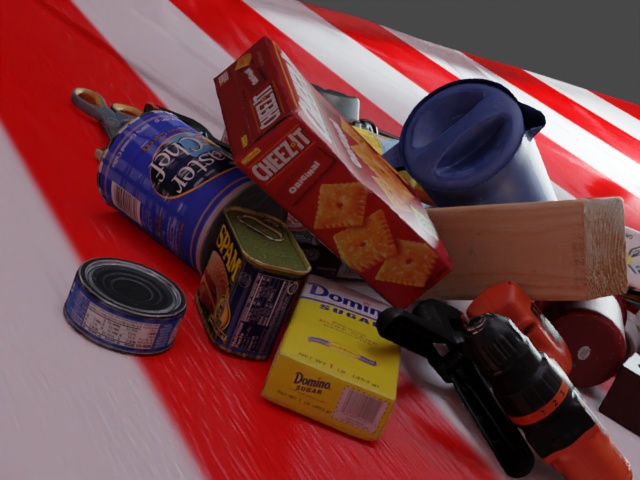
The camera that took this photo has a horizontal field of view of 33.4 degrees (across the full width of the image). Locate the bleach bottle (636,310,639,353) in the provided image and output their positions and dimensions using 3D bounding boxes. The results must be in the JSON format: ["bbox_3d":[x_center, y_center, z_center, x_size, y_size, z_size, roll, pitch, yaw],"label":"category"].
[{"bbox_3d":[0.387,0.127,1.118,0.102,0.068,0.250,26,17,-3],"label":"bleach bottle"}]

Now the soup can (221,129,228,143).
[{"bbox_3d":[-0.071,-0.144,1.256,0.068,0.102,0.068,20,20,-8],"label":"soup can"}]

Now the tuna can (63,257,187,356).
[{"bbox_3d":[-0.142,0.048,0.785,0.086,0.034,0.086,20,20,-8],"label":"tuna can"}]

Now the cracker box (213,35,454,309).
[{"bbox_3d":[0.011,-0.059,0.923,0.213,0.072,0.164,43,15,-31],"label":"cracker box"}]

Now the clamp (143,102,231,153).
[{"bbox_3d":[-0.139,-0.099,1.118,0.172,0.039,0.120,28,15,27],"label":"clamp"}]

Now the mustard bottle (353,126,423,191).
[{"bbox_3d":[0.061,-0.095,1.245,0.191,0.058,0.096,14,22,-19],"label":"mustard bottle"}]

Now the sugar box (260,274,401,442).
[{"bbox_3d":[0.016,0.086,0.839,0.093,0.048,0.176,23,21,-1],"label":"sugar box"}]

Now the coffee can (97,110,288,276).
[{"bbox_3d":[-0.112,-0.038,0.936,0.140,0.103,0.102,34,23,30],"label":"coffee can"}]

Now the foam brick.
[{"bbox_3d":[0.307,0.150,0.982,0.078,0.051,0.052,32,22,22],"label":"foam brick"}]

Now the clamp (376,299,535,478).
[{"bbox_3d":[0.117,0.106,0.881,0.164,0.036,0.210,50,12,2],"label":"clamp"}]

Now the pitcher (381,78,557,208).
[{"bbox_3d":[0.178,-0.056,1.170,0.149,0.145,0.242,31,-10,36],"label":"pitcher"}]

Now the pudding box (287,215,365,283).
[{"bbox_3d":[-0.007,0.001,1.043,0.113,0.039,0.090,10,24,-33],"label":"pudding box"}]

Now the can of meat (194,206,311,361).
[{"bbox_3d":[-0.056,0.034,0.840,0.057,0.084,0.102,14,22,-24],"label":"can of meat"}]

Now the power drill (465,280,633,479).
[{"bbox_3d":[0.167,0.103,0.856,0.184,0.057,0.187,52,13,-16],"label":"power drill"}]

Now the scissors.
[{"bbox_3d":[-0.212,-0.123,1.163,0.096,0.016,0.202,10,20,-38],"label":"scissors"}]

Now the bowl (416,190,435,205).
[{"bbox_3d":[0.165,-0.052,1.349,0.162,0.055,0.162,20,20,-8],"label":"bowl"}]

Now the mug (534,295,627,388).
[{"bbox_3d":[0.239,0.090,1.029,0.117,0.093,0.081,-3,21,13],"label":"mug"}]

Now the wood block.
[{"bbox_3d":[0.172,0.010,1.003,0.207,0.090,0.090,-2,2,39],"label":"wood block"}]
